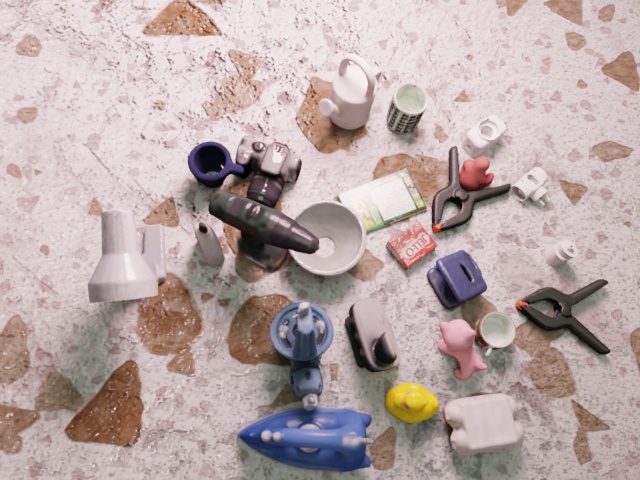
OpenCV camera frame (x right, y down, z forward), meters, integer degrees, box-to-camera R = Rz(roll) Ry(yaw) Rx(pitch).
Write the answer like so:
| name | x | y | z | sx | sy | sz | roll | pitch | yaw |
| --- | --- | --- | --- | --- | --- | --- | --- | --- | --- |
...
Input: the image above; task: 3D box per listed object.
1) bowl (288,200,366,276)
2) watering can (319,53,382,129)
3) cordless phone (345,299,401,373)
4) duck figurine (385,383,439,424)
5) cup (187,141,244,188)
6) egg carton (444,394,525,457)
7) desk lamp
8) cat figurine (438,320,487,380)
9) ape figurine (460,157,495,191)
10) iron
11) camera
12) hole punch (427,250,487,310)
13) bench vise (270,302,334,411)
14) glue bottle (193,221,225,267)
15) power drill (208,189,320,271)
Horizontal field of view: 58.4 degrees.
| name | x | y | z | sx | sy | sz | roll | pitch | yaw |
| --- | --- | --- | --- | --- | --- | --- | --- | --- | --- |
| bowl | 0.011 | 0.004 | 1.209 | 0.167 | 0.075 | 0.167 | 2 | 72 | -5 |
| watering can | 0.072 | -0.328 | 1.260 | 0.101 | 0.194 | 0.173 | 25 | 71 | 3 |
| cordless phone | 0.113 | 0.176 | 1.104 | 0.094 | 0.185 | 0.147 | -18 | 74 | -10 |
| duck figurine | 0.185 | 0.317 | 1.117 | 0.104 | 0.086 | 0.077 | 9 | 71 | -2 |
| cup | -0.219 | -0.149 | 1.227 | 0.117 | 0.095 | 0.092 | 13 | 71 | -1 |
| egg carton | 0.321 | 0.360 | 1.124 | 0.150 | 0.069 | 0.107 | -8 | 73 | -8 |
| desk lamp | -0.365 | 0.038 | 1.089 | 0.118 | 0.213 | 0.203 | -5 | 72 | -7 |
| cat figurine | 0.287 | 0.212 | 1.144 | 0.067 | 0.118 | 0.127 | -31 | 77 | -14 |
| ape figurine | 0.354 | -0.155 | 1.284 | 0.076 | 0.092 | 0.077 | -36 | 78 | -15 |
| iron | -0.027 | 0.365 | 1.052 | 0.258 | 0.141 | 0.118 | 3 | 72 | -4 |
| camera | -0.123 | -0.141 | 1.230 | 0.143 | 0.101 | 0.137 | 20 | 71 | 1 |
| hole punch | 0.293 | 0.076 | 1.203 | 0.101 | 0.091 | 0.108 | -26 | 76 | -13 |
| bench vise | -0.017 | 0.200 | 1.065 | 0.121 | 0.219 | 0.207 | -23 | 75 | -12 |
| glue bottle | -0.225 | -0.003 | 1.137 | 0.037 | 0.173 | 0.078 | -31 | 77 | -14 |
| power drill | -0.108 | -0.012 | 1.132 | 0.229 | 0.208 | 0.076 | 27 | 72 | 4 |
